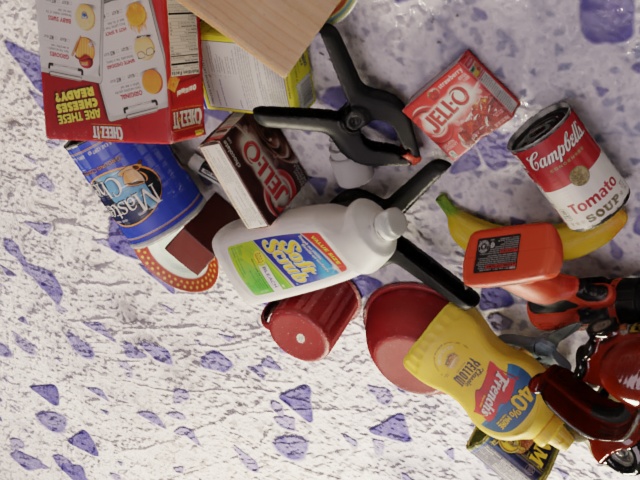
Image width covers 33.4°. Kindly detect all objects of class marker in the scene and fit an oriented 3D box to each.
[{"bbox_3d":[-0.097,-0.061,1.223,0.121,0.020,0.020,31,137,5],"label":"marker"}]

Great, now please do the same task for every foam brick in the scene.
[{"bbox_3d":[-0.133,-0.007,1.252,0.051,0.078,0.053,42,137,-5],"label":"foam brick"}]

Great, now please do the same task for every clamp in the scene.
[{"bbox_3d":[0.022,-0.119,1.050,0.120,0.039,0.171,-39,113,25],"label":"clamp"},{"bbox_3d":[0.070,-0.018,1.128,0.210,0.036,0.164,12,122,37],"label":"clamp"}]

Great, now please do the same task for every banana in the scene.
[{"bbox_3d":[0.208,-0.005,1.066,0.198,0.037,0.069,5,131,29],"label":"banana"}]

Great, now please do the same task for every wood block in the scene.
[{"bbox_3d":[-0.085,-0.243,0.938,0.206,0.090,0.090,35,107,-7],"label":"wood block"}]

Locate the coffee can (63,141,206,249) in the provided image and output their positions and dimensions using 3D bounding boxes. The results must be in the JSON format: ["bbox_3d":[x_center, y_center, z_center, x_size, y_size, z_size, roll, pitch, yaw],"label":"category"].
[{"bbox_3d":[-0.209,-0.075,1.215,0.103,0.102,0.140,-15,114,40],"label":"coffee can"}]

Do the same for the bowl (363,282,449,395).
[{"bbox_3d":[0.114,0.127,1.231,0.162,0.055,0.162,18,135,18],"label":"bowl"}]

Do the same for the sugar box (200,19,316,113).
[{"bbox_3d":[-0.096,-0.180,1.098,0.176,0.048,0.093,12,131,28],"label":"sugar box"}]

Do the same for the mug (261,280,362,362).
[{"bbox_3d":[-0.019,0.088,1.260,0.117,0.081,0.093,3,128,31],"label":"mug"}]

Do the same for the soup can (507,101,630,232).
[{"bbox_3d":[0.228,-0.066,0.976,0.069,0.068,0.102,-25,111,44],"label":"soup can"}]

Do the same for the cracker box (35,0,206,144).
[{"bbox_3d":[-0.200,-0.208,1.066,0.164,0.072,0.214,5,105,29],"label":"cracker box"}]

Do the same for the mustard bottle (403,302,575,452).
[{"bbox_3d":[0.188,0.155,1.131,0.192,0.058,0.096,39,111,10],"label":"mustard bottle"}]

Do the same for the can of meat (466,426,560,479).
[{"bbox_3d":[0.224,0.226,1.215,0.084,0.102,0.058,39,138,-1],"label":"can of meat"}]

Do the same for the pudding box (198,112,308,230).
[{"bbox_3d":[-0.069,-0.081,1.136,0.039,0.090,0.113,-12,120,40],"label":"pudding box"}]

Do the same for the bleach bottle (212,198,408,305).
[{"bbox_3d":[-0.007,0.001,1.139,0.251,0.068,0.102,-19,103,48],"label":"bleach bottle"}]

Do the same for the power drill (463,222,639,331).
[{"bbox_3d":[0.241,0.042,1.013,0.187,0.057,0.185,27,154,-38],"label":"power drill"}]

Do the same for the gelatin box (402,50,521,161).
[{"bbox_3d":[0.133,-0.126,1.012,0.073,0.030,0.089,44,137,-9],"label":"gelatin box"}]

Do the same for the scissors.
[{"bbox_3d":[0.250,0.117,1.113,0.096,0.016,0.202,31,162,-13],"label":"scissors"}]
